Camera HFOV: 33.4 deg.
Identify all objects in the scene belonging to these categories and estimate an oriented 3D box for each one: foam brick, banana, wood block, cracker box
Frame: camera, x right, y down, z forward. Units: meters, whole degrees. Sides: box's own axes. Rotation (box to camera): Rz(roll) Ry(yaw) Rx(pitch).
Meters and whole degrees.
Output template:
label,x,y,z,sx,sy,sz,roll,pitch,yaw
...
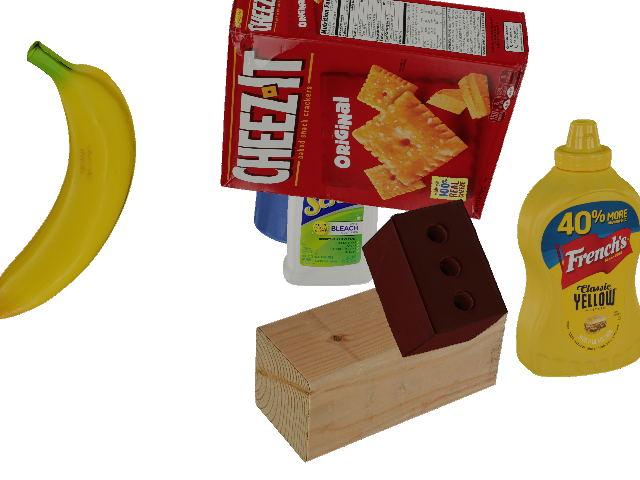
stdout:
label,x,y,z,sx,sy,sz,roll,pitch,yaw
foam brick,0.068,0.024,0.650,0.052,0.078,0.051,-13,-16,-26
banana,-0.148,-0.028,0.624,0.069,0.198,0.037,11,35,-13
wood block,0.053,0.103,0.947,0.205,0.090,0.091,-16,36,-27
cracker box,0.035,-0.102,0.812,0.213,0.072,0.164,7,-41,-2

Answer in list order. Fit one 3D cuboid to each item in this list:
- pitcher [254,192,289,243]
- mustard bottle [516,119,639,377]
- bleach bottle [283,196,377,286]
label,x,y,z,sx,sy,sz,roll,pitch,yaw
pitcher,-0.006,-0.117,1.354,0.144,0.243,0.149,4,22,-15
mustard bottle,0.197,0.004,0.806,0.096,0.192,0.058,-6,17,-10
bleach bottle,0.009,-0.077,1.101,0.102,0.251,0.068,0,25,2
